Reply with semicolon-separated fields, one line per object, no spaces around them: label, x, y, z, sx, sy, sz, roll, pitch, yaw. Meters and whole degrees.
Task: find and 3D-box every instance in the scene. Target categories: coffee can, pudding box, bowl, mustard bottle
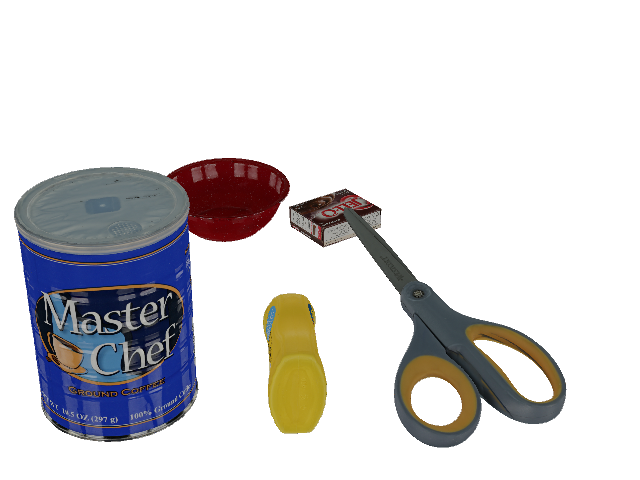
coffee can;-0.130;0.038;0.667;0.103;0.140;0.103;1;29;-1
pudding box;0.023;-0.035;1.625;0.113;0.039;0.090;-21;33;-30
bowl;-0.119;-0.044;1.328;0.162;0.055;0.162;0;30;0
mustard bottle;-0.030;0.111;1.122;0.058;0.096;0.191;-2;26;-5

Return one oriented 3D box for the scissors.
scissors;0.046;0.047;0.598;0.096;0.016;0.202;-31;46;-26
